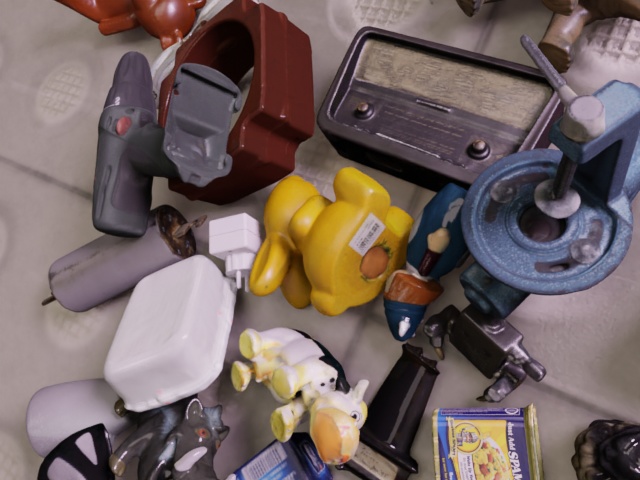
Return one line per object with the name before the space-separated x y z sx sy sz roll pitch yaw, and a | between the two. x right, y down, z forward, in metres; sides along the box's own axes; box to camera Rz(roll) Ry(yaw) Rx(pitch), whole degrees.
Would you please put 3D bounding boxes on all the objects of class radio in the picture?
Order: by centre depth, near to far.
radio | 0.117 -0.126 0.559 0.230 0.073 0.131 26 84 28

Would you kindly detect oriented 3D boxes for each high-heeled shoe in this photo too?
high-heeled shoe | -0.178 0.281 0.504 0.249 0.086 0.145 23 50 17

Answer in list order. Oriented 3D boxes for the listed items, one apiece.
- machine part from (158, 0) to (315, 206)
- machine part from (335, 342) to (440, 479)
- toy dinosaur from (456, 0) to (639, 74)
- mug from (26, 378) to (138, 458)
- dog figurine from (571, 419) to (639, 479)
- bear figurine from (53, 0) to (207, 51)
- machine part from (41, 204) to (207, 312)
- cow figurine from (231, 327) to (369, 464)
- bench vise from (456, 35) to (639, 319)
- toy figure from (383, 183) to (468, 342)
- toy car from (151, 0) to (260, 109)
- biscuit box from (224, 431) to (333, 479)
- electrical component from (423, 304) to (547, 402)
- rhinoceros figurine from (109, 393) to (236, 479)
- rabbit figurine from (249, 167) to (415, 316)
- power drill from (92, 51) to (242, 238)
machine part | -0.101 -0.153 0.623 0.201 0.087 0.201 -20 64 40
machine part | 0.071 0.166 0.507 0.084 0.039 0.139 19 83 35
toy dinosaur | 0.231 -0.307 0.542 0.199 0.105 0.472 -24 57 -5
mug | -0.262 0.206 0.610 0.107 0.080 0.109 -19 61 6
dog figurine | 0.292 0.213 0.375 0.191 0.121 0.172 -15 64 33
bear figurine | -0.270 -0.347 0.768 0.196 0.131 0.120 28 88 34
machine part | -0.243 0.024 0.663 0.243 0.079 0.079 -26 65 13
cow figurine | -0.005 0.140 0.504 0.168 0.098 0.068 32 115 45
bench vise | 0.196 -0.041 0.399 0.224 0.240 0.129 -33 62 2
toy figure | 0.101 0.024 0.503 0.058 0.064 0.154 43 111 44
toy car | -0.159 -0.256 0.729 0.202 0.056 0.074 -45 63 4
biscuit box | -0.083 0.269 0.523 0.203 0.062 0.059 -39 62 6
electrical component | 0.143 0.099 0.483 0.045 0.078 0.102 -34 67 -19
rhinoceros figurine | -0.142 0.198 0.536 0.112 0.073 0.190 -34 29 -9
rabbit figurine | -0.001 -0.002 0.566 0.173 0.121 0.162 38 100 42
power drill | -0.176 -0.121 0.570 0.207 0.086 0.232 -2 76 40
